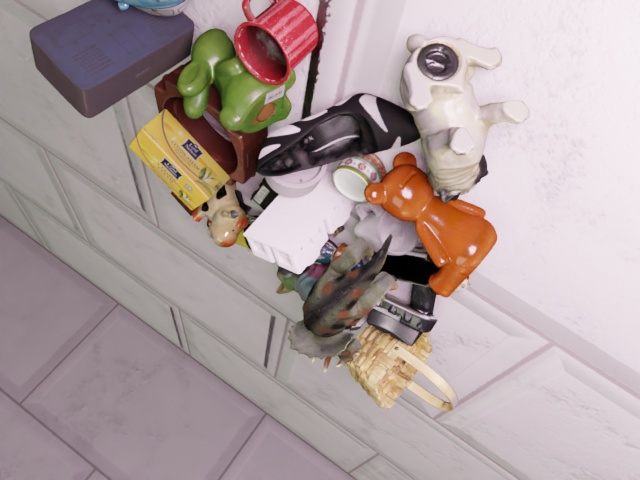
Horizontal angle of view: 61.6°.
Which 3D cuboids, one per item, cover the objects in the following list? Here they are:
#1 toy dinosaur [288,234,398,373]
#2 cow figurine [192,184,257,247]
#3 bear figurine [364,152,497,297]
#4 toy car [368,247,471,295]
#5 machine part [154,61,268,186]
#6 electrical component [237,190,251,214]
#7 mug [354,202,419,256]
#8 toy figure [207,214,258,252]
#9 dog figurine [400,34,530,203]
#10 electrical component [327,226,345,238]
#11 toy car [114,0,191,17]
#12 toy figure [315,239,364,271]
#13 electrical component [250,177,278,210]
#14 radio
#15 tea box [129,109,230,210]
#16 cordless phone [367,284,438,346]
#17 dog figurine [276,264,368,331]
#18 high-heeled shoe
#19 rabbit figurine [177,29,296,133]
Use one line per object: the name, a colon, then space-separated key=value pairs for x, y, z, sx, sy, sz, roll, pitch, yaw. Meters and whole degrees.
toy dinosaur: x=0.028 y=0.116 z=0.943 sx=0.131 sy=0.192 sz=0.404 roll=38 pitch=161 yaw=16
cow figurine: x=-0.198 y=-0.076 z=1.102 sx=0.127 sy=0.195 sz=0.085 roll=-23 pitch=153 yaw=32
bear figurine: x=0.159 y=-0.026 z=0.804 sx=0.196 sy=0.120 sz=0.131 roll=35 pitch=155 yaw=10
toy car: x=0.169 y=0.045 z=0.948 sx=0.202 sy=0.056 sz=0.073 roll=10 pitch=117 yaw=43
machine part: x=-0.193 y=-0.211 z=0.981 sx=0.202 sy=0.087 sz=0.200 roll=30 pitch=151 yaw=12
electrical component: x=-0.205 y=-0.078 z=1.201 sx=0.119 sy=0.075 sz=0.047 roll=25 pitch=149 yaw=18
mug: x=0.098 y=-0.022 z=0.920 sx=0.109 sy=0.081 sz=0.107 roll=43 pitch=161 yaw=-20
toy figure: x=-0.183 y=-0.028 z=1.240 sx=0.180 sy=0.082 sz=0.089 roll=26 pitch=152 yaw=27
dog figurine: x=0.151 y=-0.146 z=0.676 sx=0.190 sy=0.121 sz=0.172 roll=98 pitch=152 yaw=-77
electrical component: x=-0.001 y=-0.004 z=1.052 sx=0.045 sy=0.102 sz=0.078 roll=45 pitch=176 yaw=-3
toy car: x=-0.240 y=-0.382 z=0.787 sx=0.162 sy=0.109 sz=0.102 roll=16 pitch=168 yaw=17
toy figure: x=0.026 y=0.029 z=1.102 sx=0.155 sy=0.058 sz=0.064 roll=21 pitch=155 yaw=20
electrical component: x=-0.063 y=-0.073 z=1.058 sx=0.134 sy=0.058 sz=0.115 roll=42 pitch=154 yaw=-7
radio: x=-0.322 y=-0.306 z=0.843 sx=0.131 sy=0.229 sz=0.073 roll=42 pitch=148 yaw=2
tea box: x=-0.261 y=-0.144 z=0.995 sx=0.169 sy=0.068 sz=0.098 roll=48 pitch=150 yaw=-14
cordless phone: x=0.162 y=0.103 z=1.051 sx=0.147 sy=0.089 sz=0.184 roll=25 pitch=137 yaw=27
dog figurine: x=-0.004 y=0.113 z=1.214 sx=0.219 sy=0.108 sz=0.191 roll=4 pitch=139 yaw=53
high-heeled shoe: x=0.019 y=-0.136 z=0.777 sx=0.249 sy=0.145 sz=0.086 roll=13 pitch=143 yaw=42
rabbit figurine: x=-0.144 y=-0.245 z=0.832 sx=0.170 sy=0.159 sz=0.121 roll=48 pitch=164 yaw=15
